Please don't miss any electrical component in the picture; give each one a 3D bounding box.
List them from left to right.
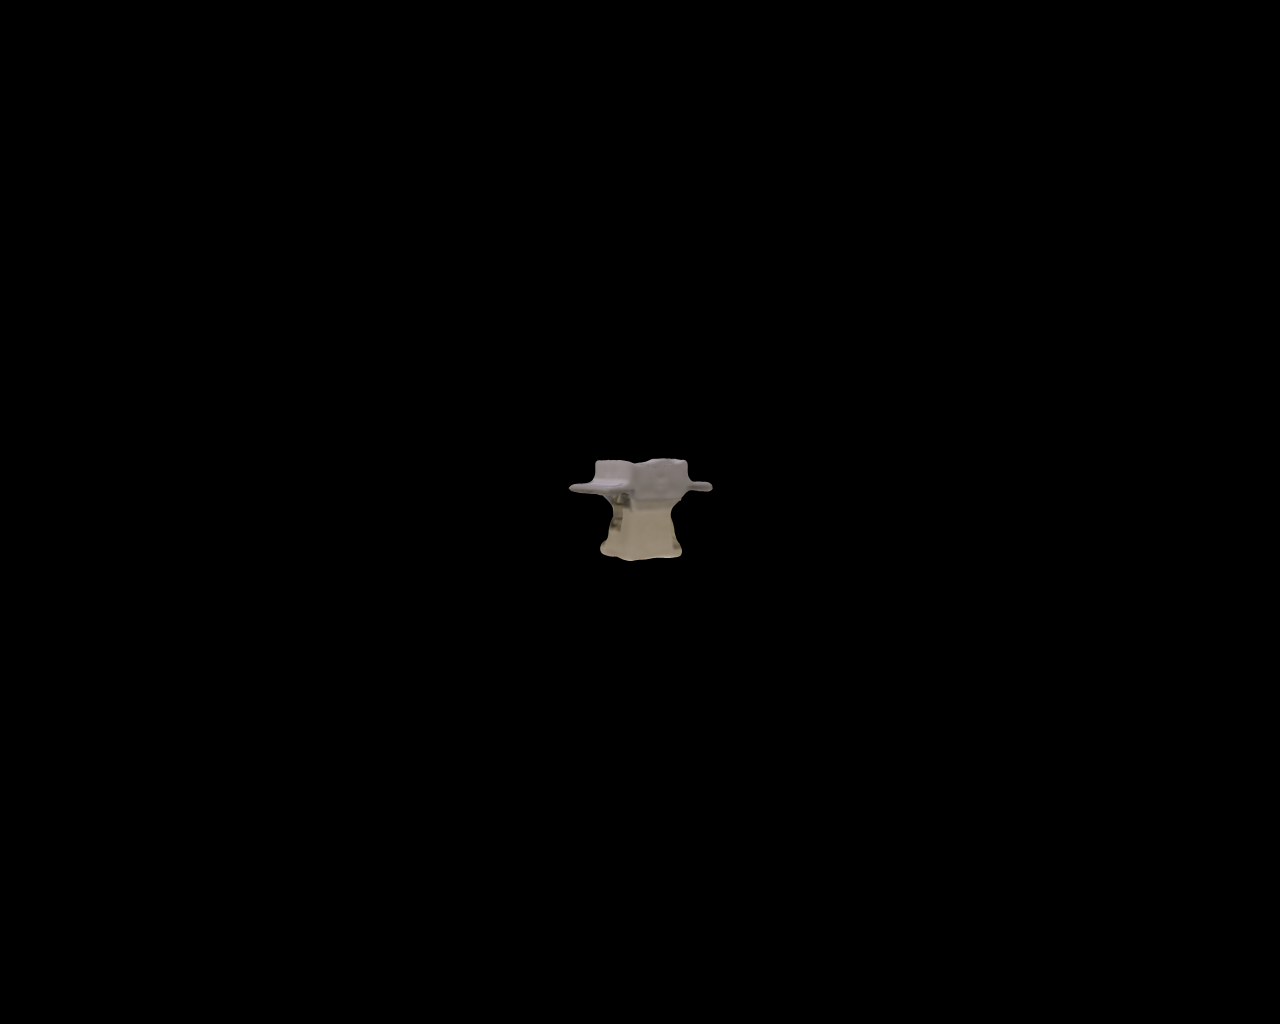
[{"bbox_3d":[0.001,-0.003,0.650,0.081,0.063,0.042,-4,6,-33],"label":"electrical component"}]
